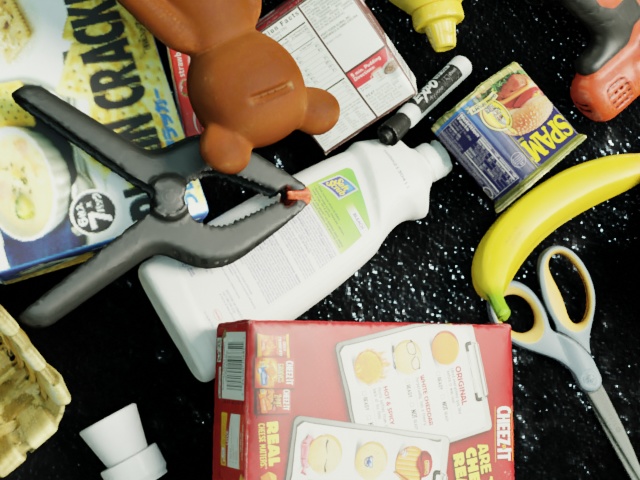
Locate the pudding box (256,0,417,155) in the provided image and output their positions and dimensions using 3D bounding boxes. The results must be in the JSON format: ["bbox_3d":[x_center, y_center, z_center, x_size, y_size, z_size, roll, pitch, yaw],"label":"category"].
[{"bbox_3d":[0.008,-0.134,0.803,0.090,0.039,0.113,-32,112,14],"label":"pudding box"}]

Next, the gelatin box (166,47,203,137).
[{"bbox_3d":[-0.076,-0.119,0.828,0.073,0.030,0.089,-9,82,-10],"label":"gelatin box"}]

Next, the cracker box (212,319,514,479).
[{"bbox_3d":[0.032,0.140,0.752,0.213,0.072,0.164,3,83,-27],"label":"cracker box"}]

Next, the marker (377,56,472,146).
[{"bbox_3d":[0.082,-0.109,0.833,0.020,0.020,0.121,46,53,0],"label":"marker"}]

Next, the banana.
[{"bbox_3d":[0.180,-0.012,0.838,0.070,0.037,0.197,35,67,31],"label":"banana"}]

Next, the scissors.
[{"bbox_3d":[0.191,0.106,0.841,0.096,0.016,0.202,-11,87,-5],"label":"scissors"}]

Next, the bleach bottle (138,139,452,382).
[{"bbox_3d":[-0.005,0.001,0.805,0.250,0.068,0.102,-30,89,-15],"label":"bleach bottle"}]

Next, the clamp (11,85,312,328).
[{"bbox_3d":[-0.111,-0.016,0.735,0.209,0.036,0.164,5,80,-14],"label":"clamp"}]

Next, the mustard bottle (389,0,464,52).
[{"bbox_3d":[0.079,-0.245,0.858,0.096,0.058,0.191,-8,83,-29],"label":"mustard bottle"}]

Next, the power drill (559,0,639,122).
[{"bbox_3d":[0.245,-0.213,0.841,0.184,0.057,0.187,-43,117,-7],"label":"power drill"}]

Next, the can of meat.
[{"bbox_3d":[0.146,-0.082,0.830,0.084,0.058,0.101,50,46,5],"label":"can of meat"}]

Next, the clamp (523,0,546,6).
[{"bbox_3d":[0.144,-0.271,0.861,0.039,0.120,0.171,-10,74,32],"label":"clamp"}]
